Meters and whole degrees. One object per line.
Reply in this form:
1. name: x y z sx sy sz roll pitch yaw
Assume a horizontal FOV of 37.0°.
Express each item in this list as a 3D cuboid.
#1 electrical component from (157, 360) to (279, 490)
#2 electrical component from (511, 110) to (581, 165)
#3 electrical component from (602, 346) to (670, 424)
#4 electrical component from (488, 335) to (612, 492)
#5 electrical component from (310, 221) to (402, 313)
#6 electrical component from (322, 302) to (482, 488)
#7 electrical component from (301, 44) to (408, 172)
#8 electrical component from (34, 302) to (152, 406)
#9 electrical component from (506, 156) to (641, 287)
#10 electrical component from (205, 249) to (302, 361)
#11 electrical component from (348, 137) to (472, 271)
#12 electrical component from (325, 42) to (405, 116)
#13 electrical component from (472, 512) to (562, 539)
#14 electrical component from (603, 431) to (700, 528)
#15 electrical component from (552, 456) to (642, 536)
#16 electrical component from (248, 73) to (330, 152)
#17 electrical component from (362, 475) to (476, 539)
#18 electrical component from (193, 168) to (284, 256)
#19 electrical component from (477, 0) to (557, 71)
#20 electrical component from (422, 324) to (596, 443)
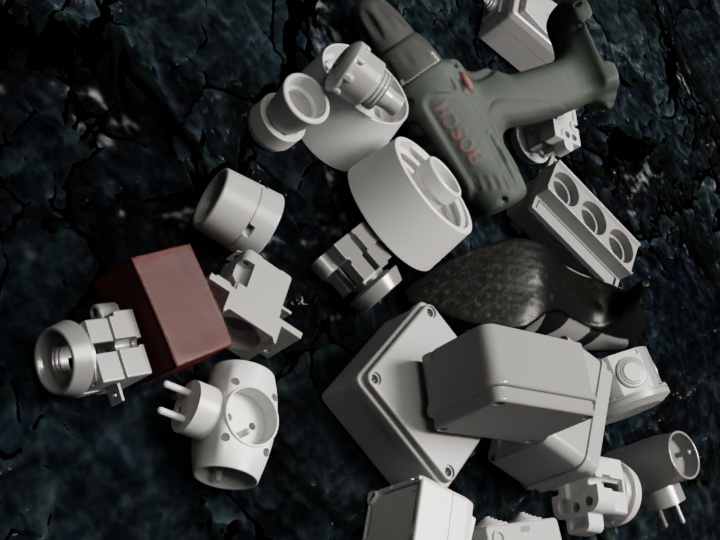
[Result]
1. electrical component: -0.098 0.097 0.716 0.079 0.044 0.077 27 53 -29
2. electrical component: 0.185 -0.136 1.078 0.048 0.055 0.066 16 59 -36
3. electrical component: 0.237 0.107 0.982 0.080 0.080 0.051 -4 66 -42
4. electrical component: 0.163 0.123 0.909 0.057 0.078 0.113 36 49 -19
5. electrical component: 0.000 0.000 0.853 0.055 0.048 0.066 49 45 0
6. electrical component: 0.043 0.100 0.830 0.108 0.056 0.108 52 45 -8
7. electrical component: -0.009 -0.142 0.921 0.099 0.064 0.099 26 40 -25
8. electrical component: -0.169 0.054 0.675 0.055 0.048 0.066 -6 72 -51
9. electrical component: 0.205 -0.039 1.040 0.121 0.063 0.078 43 47 -17
10. electrical component: -0.082 0.024 0.770 0.081 0.042 0.063 36 46 -23
11. electrical component: 0.048 -0.060 0.887 0.108 0.060 0.108 43 23 -24
12. electrical component: 0.007 -0.148 0.857 0.062 0.048 0.048 35 49 -16
13. electrical component: 0.119 0.240 0.830 0.100 0.048 0.099 5 66 -40
14. electrical component: 0.267 0.192 0.966 0.043 0.077 0.079 -12 78 -44
15. electrical component: 0.204 0.190 0.926 0.057 0.058 0.078 16 58 -32
16. electrical component: -0.058 -0.124 0.858 0.045 0.055 0.045 20 56 -33
17. electrical component: 0.040 0.206 0.769 0.061 0.062 0.096 31 51 -26
18. electrical component: -0.090 -0.042 0.789 0.047 0.055 0.055 29 52 -23
19. electrical component: 0.171 -0.258 1.124 0.096 0.061 0.061 34 50 -24
20. electrical component: 0.111 0.087 0.799 0.113 0.078 0.057 13 58 -37
